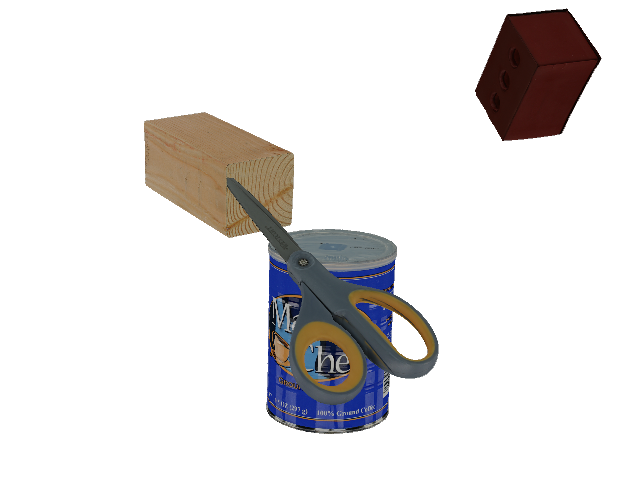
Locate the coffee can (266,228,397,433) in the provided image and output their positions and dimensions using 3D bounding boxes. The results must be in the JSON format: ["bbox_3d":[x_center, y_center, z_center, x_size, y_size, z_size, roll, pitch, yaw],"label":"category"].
[{"bbox_3d":[0.008,0.071,0.863,0.103,0.140,0.103,1,15,-1],"label":"coffee can"}]

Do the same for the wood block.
[{"bbox_3d":[-0.126,-0.083,1.280,0.090,0.090,0.206,-12,26,-33],"label":"wood block"}]

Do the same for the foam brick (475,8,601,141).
[{"bbox_3d":[0.151,-0.116,0.750,0.051,0.053,0.078,-11,-34,-20],"label":"foam brick"}]

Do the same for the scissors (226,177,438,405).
[{"bbox_3d":[-0.019,0.031,0.663,0.202,0.016,0.096,33,55,27],"label":"scissors"}]
